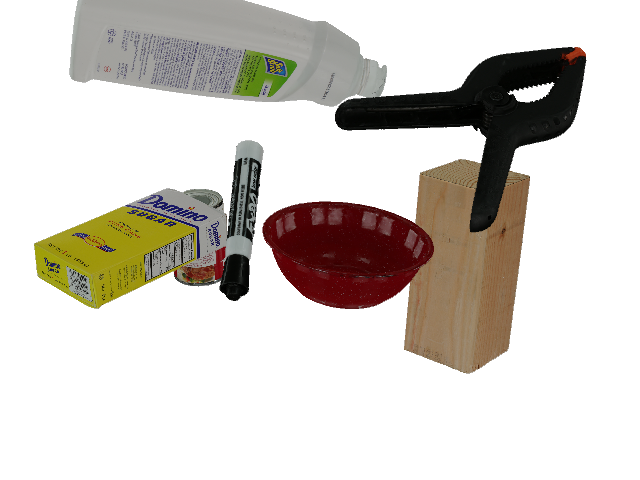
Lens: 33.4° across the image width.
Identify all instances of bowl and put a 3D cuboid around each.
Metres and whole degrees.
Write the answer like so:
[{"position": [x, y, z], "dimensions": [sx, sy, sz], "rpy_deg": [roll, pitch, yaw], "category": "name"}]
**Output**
[{"position": [0.024, 0.019, 1.005], "dimensions": [0.162, 0.055, 0.162], "rpy_deg": [5, 24, -3], "category": "bowl"}]

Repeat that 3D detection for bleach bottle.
[{"position": [-0.072, -0.152, 0.869], "dimensions": [0.250, 0.068, 0.103], "rpy_deg": [11, -29, -11], "category": "bleach bottle"}]

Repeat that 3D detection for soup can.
[{"position": [-0.150, -0.004, 1.312], "dimensions": [0.068, 0.102, 0.068], "rpy_deg": [-1, 26, 0], "category": "soup can"}]

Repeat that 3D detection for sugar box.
[{"position": [-0.187, 0.003, 1.074], "dimensions": [0.093, 0.048, 0.175], "rpy_deg": [24, 39, 34], "category": "sugar box"}]

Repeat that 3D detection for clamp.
[{"position": [0.140, -0.092, 0.839], "dimensions": [0.209, 0.036, 0.165], "rpy_deg": [-25, 53, -20], "category": "clamp"}]

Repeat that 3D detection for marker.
[{"position": [-0.052, -0.014, 0.712], "dimensions": [0.020, 0.121, 0.020], "rpy_deg": [2, -33, 1], "category": "marker"}]

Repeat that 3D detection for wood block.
[{"position": [0.159, 0.026, 1.166], "dimensions": [0.090, 0.206, 0.090], "rpy_deg": [18, 24, 35], "category": "wood block"}]
